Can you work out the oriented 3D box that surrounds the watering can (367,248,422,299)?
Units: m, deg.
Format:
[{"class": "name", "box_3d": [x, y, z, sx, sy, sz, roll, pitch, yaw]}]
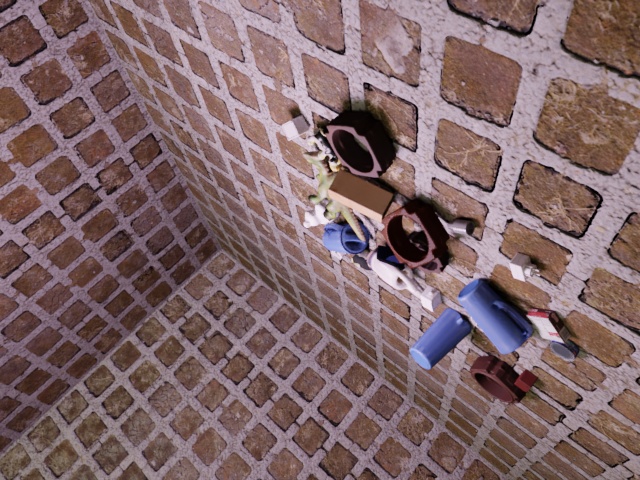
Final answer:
[{"class": "watering can", "box_3d": [0.313, 0.142, 2.078, 0.227, 0.104, 0.342, 40, -2, 37]}]

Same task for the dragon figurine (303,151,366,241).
[{"class": "dragon figurine", "box_3d": [0.082, -0.176, 1.931, 0.124, 0.409, 0.239, -47, 4, -28]}]

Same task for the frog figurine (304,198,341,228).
[{"class": "frog figurine", "box_3d": [0.006, -0.107, 2.118, 0.124, 0.161, 0.134, 37, -22, 17]}]
